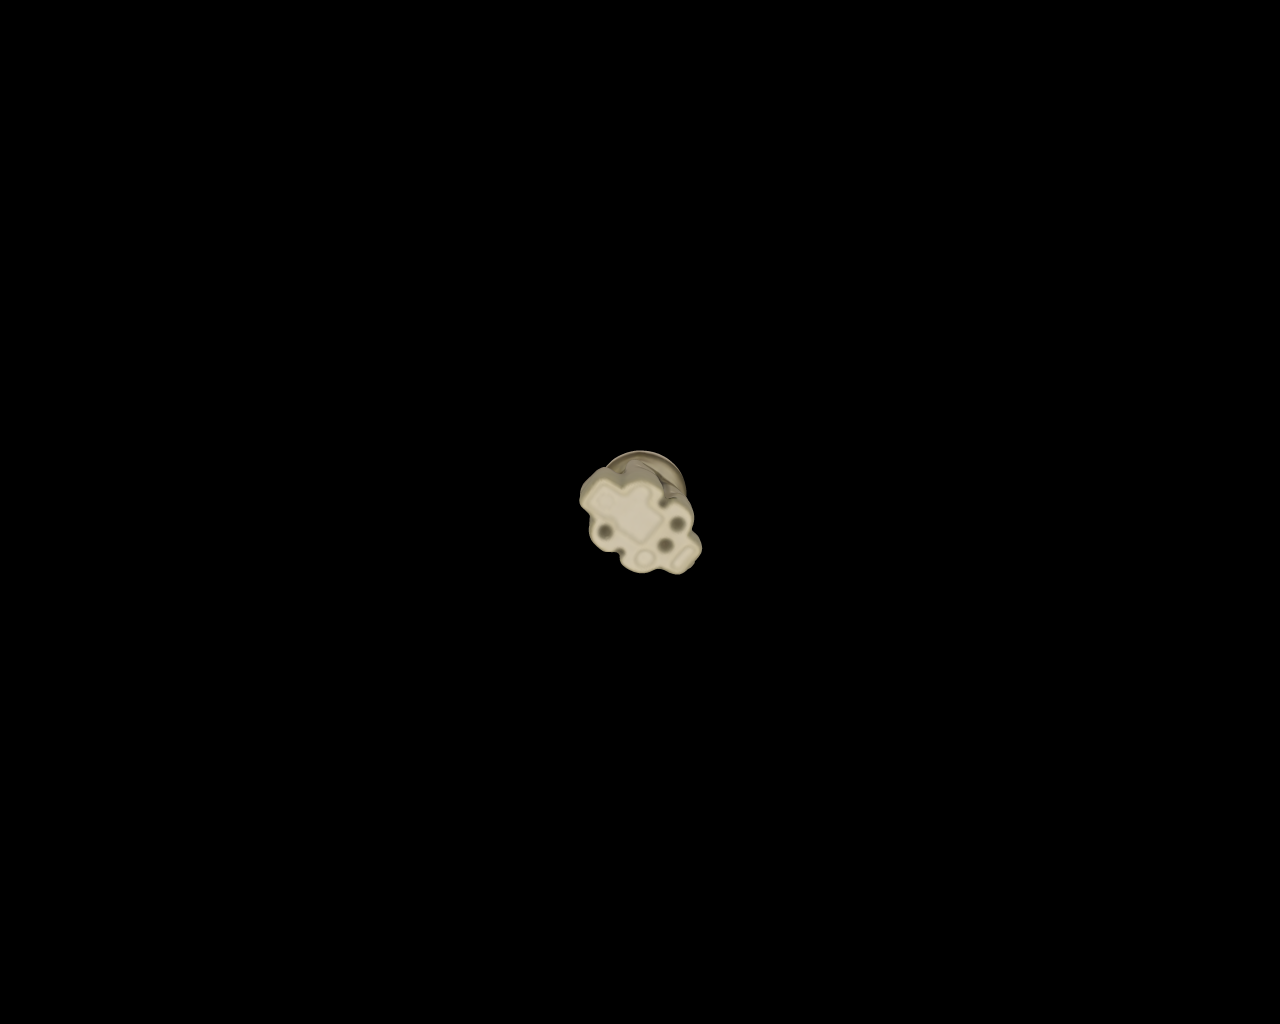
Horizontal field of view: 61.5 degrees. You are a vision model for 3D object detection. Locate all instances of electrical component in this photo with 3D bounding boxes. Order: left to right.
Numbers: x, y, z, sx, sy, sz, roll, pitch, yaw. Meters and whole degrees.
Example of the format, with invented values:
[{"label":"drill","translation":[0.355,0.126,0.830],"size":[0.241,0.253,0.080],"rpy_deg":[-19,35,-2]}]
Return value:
[{"label":"electrical component","translation":[0.001,-0.003,0.650],"size":[0.078,0.058,0.057],"rpy_deg":[36,19,-15]}]
